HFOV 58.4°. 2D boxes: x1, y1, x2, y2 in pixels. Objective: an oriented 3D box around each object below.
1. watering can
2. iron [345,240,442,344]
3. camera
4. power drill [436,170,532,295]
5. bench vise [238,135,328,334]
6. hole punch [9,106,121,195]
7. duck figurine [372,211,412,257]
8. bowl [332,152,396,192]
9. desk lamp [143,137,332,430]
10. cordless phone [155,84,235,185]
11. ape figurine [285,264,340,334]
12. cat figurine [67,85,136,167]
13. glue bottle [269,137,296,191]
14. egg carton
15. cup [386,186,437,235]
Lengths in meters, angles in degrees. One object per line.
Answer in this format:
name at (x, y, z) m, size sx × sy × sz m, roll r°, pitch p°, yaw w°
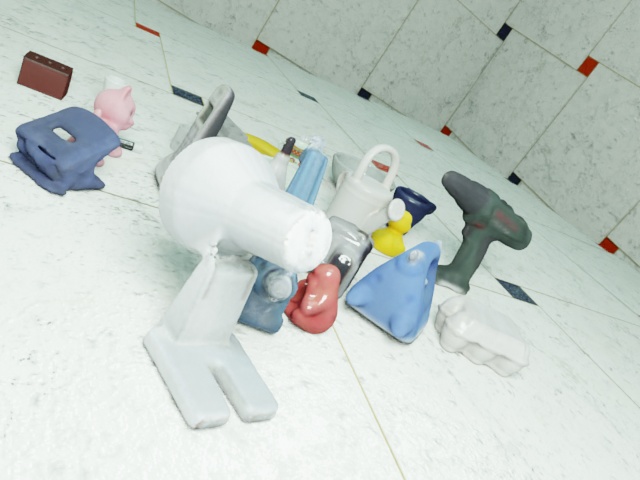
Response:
watering can at (0.091, -0.085, 1.067) m, size 0.172 × 0.194 × 0.101 m, roll 38°, pitch 22°, yaw 23°
iron at (0.142, 0.055, 0.880) m, size 0.118 × 0.141 × 0.259 m, roll 34°, pitch 21°, yaw 15°
camera at (0.008, 0.003, 0.888) m, size 0.136 × 0.101 × 0.143 m, roll 30°, pitch 21°, yaw 5°
power drill at (0.288, -0.006, 1.113) m, size 0.230 × 0.208 × 0.075 m, roll 21°, pitch 22°, yaw -20°
bench vise at (-0.032, -0.008, 0.694) m, size 0.122 × 0.219 × 0.206 m, roll 15°, pitch 25°, yaw -32°
hole punch at (-0.335, -0.122, 0.758) m, size 0.108 × 0.091 × 0.101 m, roll 35°, pitch 22°, yaw 18°
duck figurine at (0.149, -0.020, 1.142) m, size 0.077 × 0.086 × 0.105 m, roll 33°, pitch 21°, yaw 11°
bowl at (0.092, -0.137, 1.360) m, size 0.168 × 0.074 × 0.167 m, roll 25°, pitch 21°, yaw -10°
desk lamp at (-0.082, 0.030, 0.551) m, size 0.118 × 0.213 × 0.202 m, roll 7°, pitch 30°, yaw -45°
cordless phone at (-0.174, -0.141, 0.873) m, size 0.094 × 0.185 × 0.147 m, roll 12°, pitch 26°, yaw -36°
ape figurine at (-0.005, 0.069, 0.730) m, size 0.076 × 0.092 × 0.078 m, roll 31°, pitch 21°, yaw 6°
cat figurine at (-0.328, -0.189, 0.884) m, size 0.067 × 0.117 × 0.128 m, roll 26°, pitch 21°, yaw -7°
glue bottle at (-0.079, -0.080, 0.868) m, size 0.078 × 0.173 × 0.037 m, roll 10°, pitch 27°, yaw -40°
egg carton at (0.255, 0.150, 0.905) m, size 0.150 × 0.069 × 0.107 m, roll 25°, pitch 21°, yaw -10°
cup at (0.200, -0.058, 1.283) m, size 0.118 × 0.095 × 0.091 m, roll 14°, pitch 25°, yaw -34°
